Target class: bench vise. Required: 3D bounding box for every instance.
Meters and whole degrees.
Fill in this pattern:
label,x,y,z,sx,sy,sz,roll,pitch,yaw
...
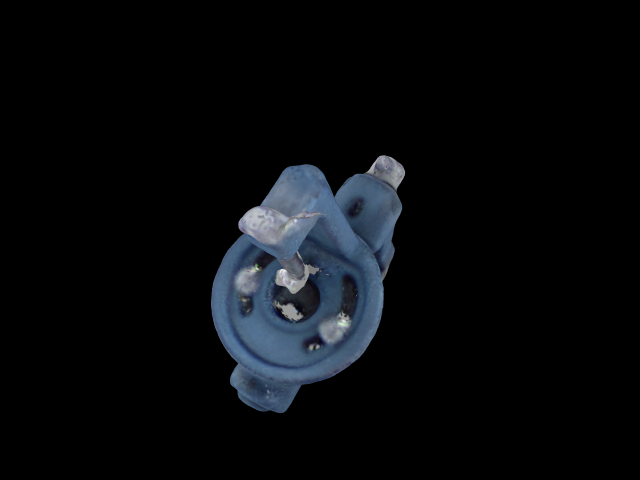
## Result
label,x,y,z,sx,sy,sz,roll,pitch,yaw
bench vise,-0.008,-0.001,0.402,0.121,0.220,0.207,12,59,8
